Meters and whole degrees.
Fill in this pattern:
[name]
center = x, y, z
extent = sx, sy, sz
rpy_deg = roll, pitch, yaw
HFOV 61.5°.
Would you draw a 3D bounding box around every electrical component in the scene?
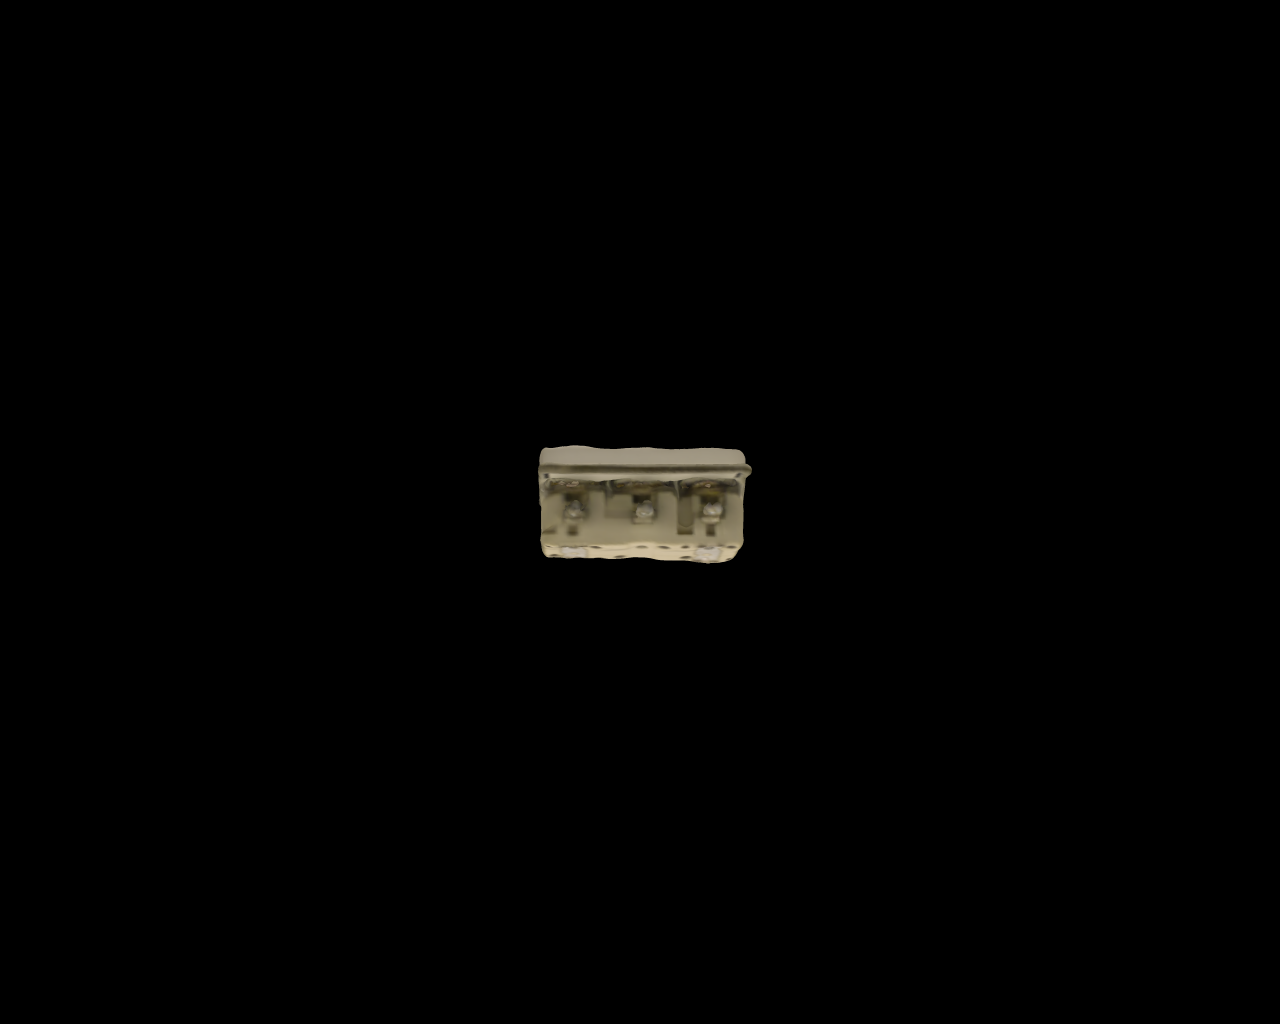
[electrical component]
center = 0.001, -0.003, 0.650
extent = 0.121, 0.063, 0.078
rpy_deg = 1, -15, -5
